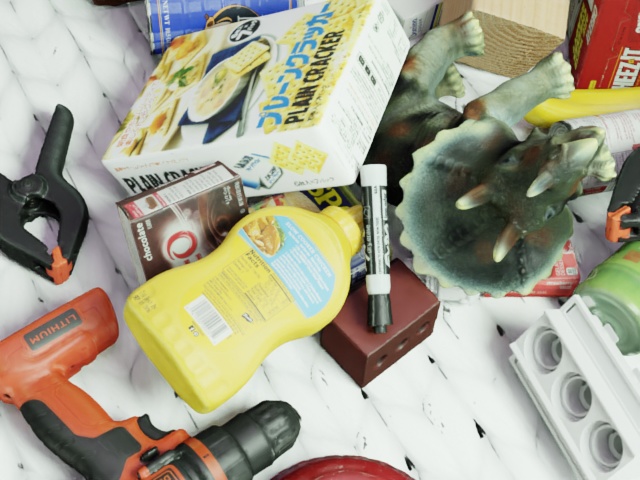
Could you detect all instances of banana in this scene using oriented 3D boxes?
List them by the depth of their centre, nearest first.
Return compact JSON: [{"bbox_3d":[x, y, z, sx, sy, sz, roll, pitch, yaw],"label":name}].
[{"bbox_3d":[0.252,-0.118,0.943,0.197,0.070,0.037,-3,89,-19],"label":"banana"}]

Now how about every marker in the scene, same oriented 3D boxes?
[{"bbox_3d":[0.041,0.007,0.767,0.020,0.020,0.121,-2,87,-5],"label":"marker"}]

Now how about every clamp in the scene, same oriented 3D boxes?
[{"bbox_3d":[0.311,-0.053,0.824,0.209,0.036,0.165,-35,51,-20],"label":"clamp"},{"bbox_3d":[-0.231,-0.043,0.876,0.120,0.039,0.171,-31,66,-17],"label":"clamp"}]

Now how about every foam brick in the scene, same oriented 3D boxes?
[{"bbox_3d":[0.045,0.063,0.807,0.078,0.053,0.051,-35,63,-23],"label":"foam brick"}]

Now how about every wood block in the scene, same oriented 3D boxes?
[{"bbox_3d":[0.176,-0.267,0.984,0.090,0.091,0.206,15,71,-13],"label":"wood block"}]

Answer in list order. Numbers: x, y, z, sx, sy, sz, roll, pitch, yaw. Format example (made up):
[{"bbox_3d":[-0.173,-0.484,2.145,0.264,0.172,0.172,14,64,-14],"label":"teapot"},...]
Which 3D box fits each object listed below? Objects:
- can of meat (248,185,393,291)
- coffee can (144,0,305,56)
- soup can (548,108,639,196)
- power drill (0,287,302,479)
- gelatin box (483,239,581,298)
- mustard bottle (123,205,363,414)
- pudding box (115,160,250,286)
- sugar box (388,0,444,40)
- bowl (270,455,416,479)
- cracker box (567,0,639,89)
[{"bbox_3d":[-0.006,0.001,0.847,0.083,0.057,0.102,-27,60,-18],"label":"can of meat"},{"bbox_3d":[-0.090,-0.226,0.976,0.140,0.103,0.103,-6,55,-8],"label":"coffee can"},{"bbox_3d":[0.253,-0.075,0.909,0.102,0.068,0.068,-9,55,-9],"label":"soup can"},{"bbox_3d":[-0.131,0.121,0.751,0.184,0.057,0.188,-30,60,-27],"label":"power drill"},{"bbox_3d":[0.166,0.004,0.868,0.073,0.030,0.089,1,53,-4],"label":"gelatin box"},{"bbox_3d":[-0.036,0.031,0.754,0.191,0.058,0.096,-36,81,-26],"label":"mustard bottle"},{"bbox_3d":[-0.095,0.008,0.801,0.090,0.113,0.039,-25,35,-20],"label":"pudding box"},{"bbox_3d":[0.118,-0.265,1.052,0.176,0.048,0.093,-31,66,-20],"label":"sugar box"},{"bbox_3d":[0.019,0.205,0.700,0.162,0.055,0.162,1,54,-2],"label":"bowl"},{"bbox_3d":[0.277,-0.261,0.986,0.072,0.164,0.213,5,54,2],"label":"cracker box"}]
